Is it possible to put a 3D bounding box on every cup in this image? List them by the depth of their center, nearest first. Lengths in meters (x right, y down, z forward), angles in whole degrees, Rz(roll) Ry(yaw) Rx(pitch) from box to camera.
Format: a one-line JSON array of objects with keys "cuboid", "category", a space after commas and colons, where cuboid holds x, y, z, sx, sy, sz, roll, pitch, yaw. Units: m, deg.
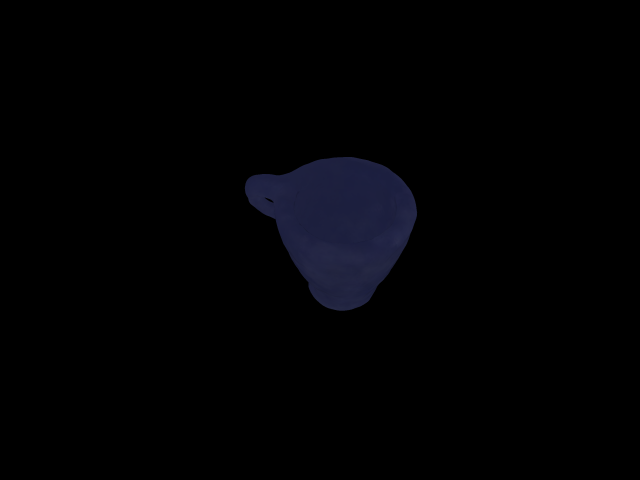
[{"cuboid": [0.004, 0.001, 0.400, 0.117, 0.095, 0.092, 17, 51, 14], "category": "cup"}]
